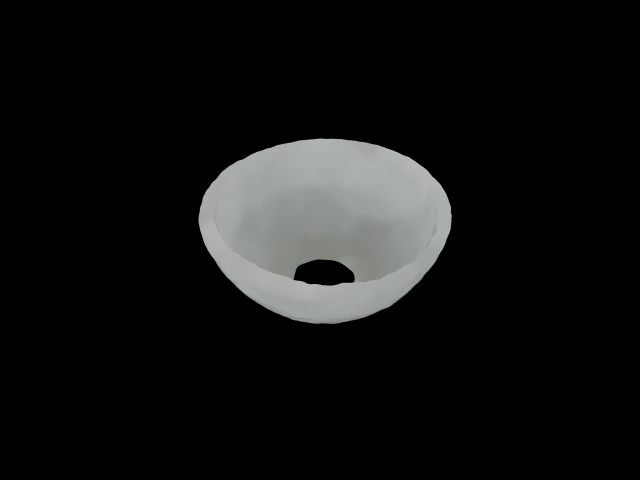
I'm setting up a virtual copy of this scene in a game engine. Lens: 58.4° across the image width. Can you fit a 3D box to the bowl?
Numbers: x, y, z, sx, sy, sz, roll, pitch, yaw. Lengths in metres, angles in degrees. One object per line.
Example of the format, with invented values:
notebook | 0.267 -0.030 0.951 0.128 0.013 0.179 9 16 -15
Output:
bowl | 0.004 0.001 0.400 0.167 0.075 0.167 0 41 0
